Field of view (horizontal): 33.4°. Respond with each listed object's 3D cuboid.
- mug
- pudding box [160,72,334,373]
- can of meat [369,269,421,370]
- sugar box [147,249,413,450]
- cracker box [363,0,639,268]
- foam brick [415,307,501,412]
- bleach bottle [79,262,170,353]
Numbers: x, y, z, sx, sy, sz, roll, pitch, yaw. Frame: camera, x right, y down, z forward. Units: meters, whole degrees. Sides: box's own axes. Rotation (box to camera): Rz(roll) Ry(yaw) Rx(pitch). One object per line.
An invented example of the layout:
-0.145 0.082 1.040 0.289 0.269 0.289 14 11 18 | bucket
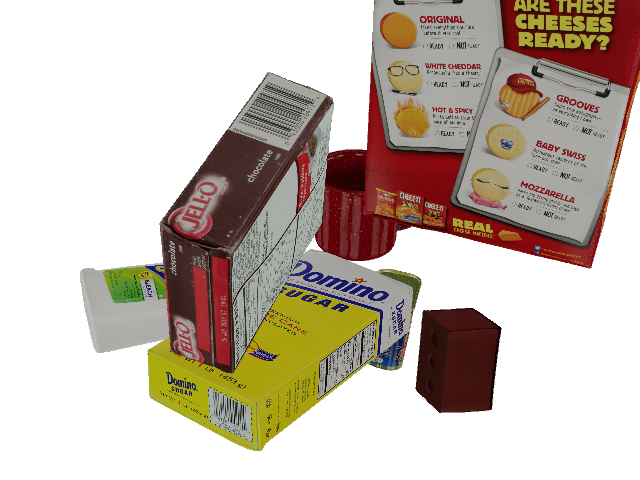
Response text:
0.048 -0.034 1.050 0.117 0.081 0.093 -4 31 -9 | mug
-0.033 -0.008 0.499 0.039 0.113 0.090 21 -40 13 | pudding box
0.083 0.095 1.281 0.057 0.084 0.102 12 25 7 | can of meat
-0.022 0.066 0.721 0.093 0.048 0.175 21 36 30 | sugar box
0.118 -0.098 0.690 0.164 0.214 0.072 14 41 15 | cracker box
0.118 0.103 0.921 0.051 0.078 0.053 -3 17 -20 | foam brick
-0.135 0.057 1.193 0.250 0.068 0.103 -10 36 -15 | bleach bottle
